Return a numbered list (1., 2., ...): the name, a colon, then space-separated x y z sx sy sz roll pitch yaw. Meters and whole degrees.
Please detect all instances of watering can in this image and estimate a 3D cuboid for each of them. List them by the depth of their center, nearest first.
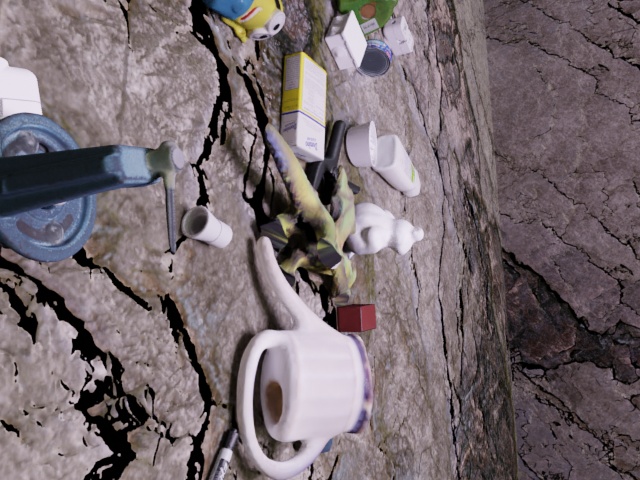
1. watering can: -0.020 0.176 0.791 0.224 0.103 0.351 11 75 -35

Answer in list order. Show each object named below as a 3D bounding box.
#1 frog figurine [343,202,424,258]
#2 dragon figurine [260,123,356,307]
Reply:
1. frog figurine: 0.126 -0.021 1.058 0.139 0.159 0.121 -35 114 -57
2. dragon figurine: 0.003 -0.045 0.894 0.248 0.122 0.402 -62 147 -55
